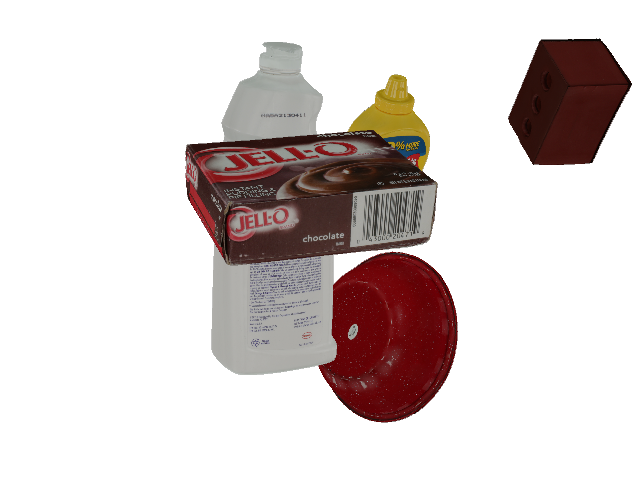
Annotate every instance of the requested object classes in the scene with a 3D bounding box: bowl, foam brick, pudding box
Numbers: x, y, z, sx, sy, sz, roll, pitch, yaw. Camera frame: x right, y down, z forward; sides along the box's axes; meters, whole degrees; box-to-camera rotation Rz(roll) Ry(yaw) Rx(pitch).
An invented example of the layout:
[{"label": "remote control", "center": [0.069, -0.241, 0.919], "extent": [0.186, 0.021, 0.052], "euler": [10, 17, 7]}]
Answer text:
[{"label": "bowl", "center": [0.046, 0.086, 0.989], "extent": [0.162, 0.162, 0.055], "euler": [0, -10, 42]}, {"label": "foam brick", "center": [0.177, -0.099, 0.766], "extent": [0.051, 0.053, 0.078], "euler": [-5, -41, -18]}, {"label": "pudding box", "center": [-0.008, -0.026, 0.562], "extent": [0.113, 0.039, 0.090], "euler": [-4, 26, -19]}]

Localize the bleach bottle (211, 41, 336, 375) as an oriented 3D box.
[{"label": "bleach bottle", "center": [-0.030, -0.025, 0.821], "extent": [0.102, 0.251, 0.068], "euler": [-6, 21, -29]}]

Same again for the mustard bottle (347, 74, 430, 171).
[{"label": "mustard bottle", "center": [0.069, -0.085, 1.144], "extent": [0.096, 0.192, 0.058], "euler": [-6, 32, -23]}]
